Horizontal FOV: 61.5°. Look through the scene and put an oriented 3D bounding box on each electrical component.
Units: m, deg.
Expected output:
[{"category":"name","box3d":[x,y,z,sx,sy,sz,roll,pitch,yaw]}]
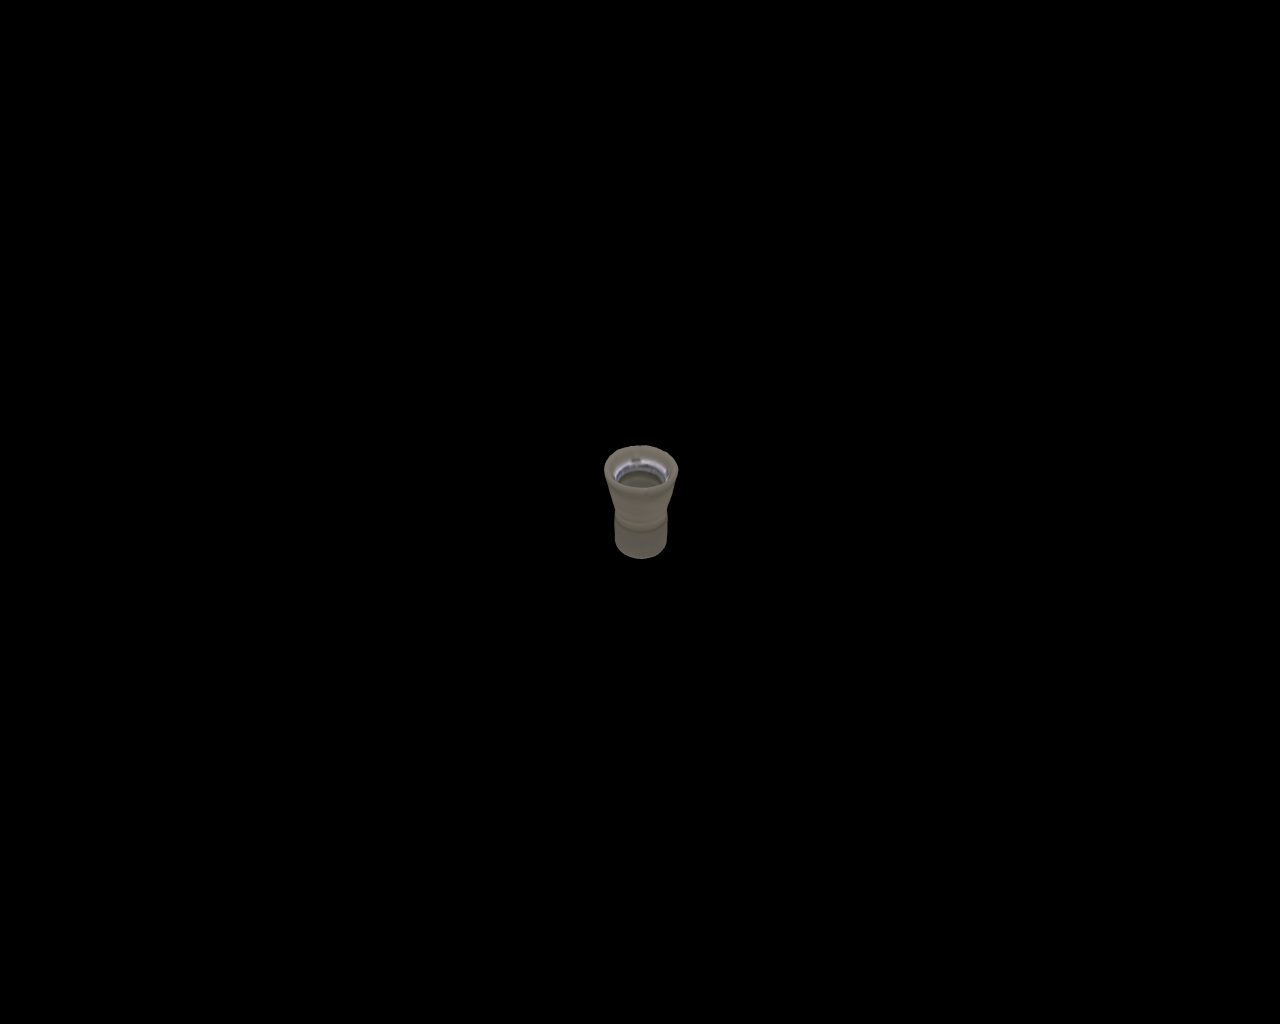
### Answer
[{"category":"electrical component","box3d":[0.001,-0.003,0.650,0.044,0.065,0.044,0,41,0]}]
